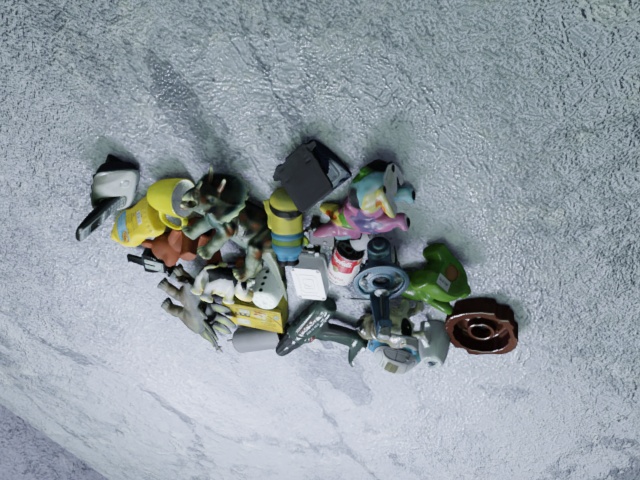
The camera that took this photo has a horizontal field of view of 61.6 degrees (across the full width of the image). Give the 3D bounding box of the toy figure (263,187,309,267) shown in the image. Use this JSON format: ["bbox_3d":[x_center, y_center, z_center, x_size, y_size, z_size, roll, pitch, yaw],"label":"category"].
[{"bbox_3d":[-0.068,-0.028,1.177,0.089,0.082,0.180,23,118,55],"label":"toy figure"}]

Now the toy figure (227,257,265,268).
[{"bbox_3d":[-0.205,0.075,1.383,0.154,0.058,0.064,-23,162,33],"label":"toy figure"}]

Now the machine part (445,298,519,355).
[{"bbox_3d":[0.395,0.212,1.313,0.179,0.056,0.179,11,136,10],"label":"machine part"}]

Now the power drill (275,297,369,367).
[{"bbox_3d":[0.014,0.266,1.458,0.207,0.086,0.232,28,118,-8],"label":"power drill"}]

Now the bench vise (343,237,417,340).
[{"bbox_3d":[0.130,0.121,1.164,0.129,0.241,0.223,3,138,-5],"label":"bench vise"}]

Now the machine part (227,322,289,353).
[{"bbox_3d":[-0.168,0.283,1.563,0.243,0.079,0.079,-14,128,28],"label":"machine part"}]

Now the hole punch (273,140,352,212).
[{"bbox_3d":[-0.012,-0.134,1.095,0.142,0.092,0.116,-36,85,43],"label":"hole punch"}]

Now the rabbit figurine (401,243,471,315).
[{"bbox_3d":[0.251,0.094,1.226,0.159,0.121,0.170,31,154,-22],"label":"rabbit figurine"}]

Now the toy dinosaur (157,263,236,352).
[{"bbox_3d":[-0.330,0.201,1.460,0.199,0.105,0.471,38,158,13],"label":"toy dinosaur"}]

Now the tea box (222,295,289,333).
[{"bbox_3d":[-0.175,0.188,1.474,0.170,0.068,0.098,10,138,8],"label":"tea box"}]

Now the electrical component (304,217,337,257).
[{"bbox_3d":[-0.002,-0.005,1.237,0.078,0.045,0.102,14,136,7],"label":"electrical component"}]

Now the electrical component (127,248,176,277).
[{"bbox_3d":[-0.454,0.051,1.447,0.119,0.048,0.074,12,136,7],"label":"electrical component"}]

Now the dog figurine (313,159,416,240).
[{"bbox_3d":[0.071,-0.068,1.099,0.219,0.108,0.191,-10,145,31],"label":"dog figurine"}]

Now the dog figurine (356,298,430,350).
[{"bbox_3d":[0.149,0.217,1.317,0.191,0.121,0.172,-15,161,35],"label":"dog figurine"}]

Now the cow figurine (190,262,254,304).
[{"bbox_3d":[-0.221,0.101,1.300,0.068,0.098,0.167,28,-169,40],"label":"cow figurine"}]

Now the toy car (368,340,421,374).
[{"bbox_3d":[0.204,0.302,1.437,0.162,0.103,0.109,17,136,-1],"label":"toy car"}]

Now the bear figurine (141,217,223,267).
[{"bbox_3d":[-0.346,0.022,1.326,0.196,0.132,0.120,-25,150,29],"label":"bear figurine"}]

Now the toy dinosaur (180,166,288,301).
[{"bbox_3d":[-0.166,-0.018,1.225,0.192,0.131,0.404,-48,128,9],"label":"toy dinosaur"}]

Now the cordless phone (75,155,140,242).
[{"bbox_3d":[-0.497,-0.092,1.220,0.089,0.184,0.146,30,136,-5],"label":"cordless phone"}]

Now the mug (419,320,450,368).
[{"bbox_3d":[0.286,0.262,1.363,0.081,0.107,0.109,-15,129,29],"label":"mug"}]
